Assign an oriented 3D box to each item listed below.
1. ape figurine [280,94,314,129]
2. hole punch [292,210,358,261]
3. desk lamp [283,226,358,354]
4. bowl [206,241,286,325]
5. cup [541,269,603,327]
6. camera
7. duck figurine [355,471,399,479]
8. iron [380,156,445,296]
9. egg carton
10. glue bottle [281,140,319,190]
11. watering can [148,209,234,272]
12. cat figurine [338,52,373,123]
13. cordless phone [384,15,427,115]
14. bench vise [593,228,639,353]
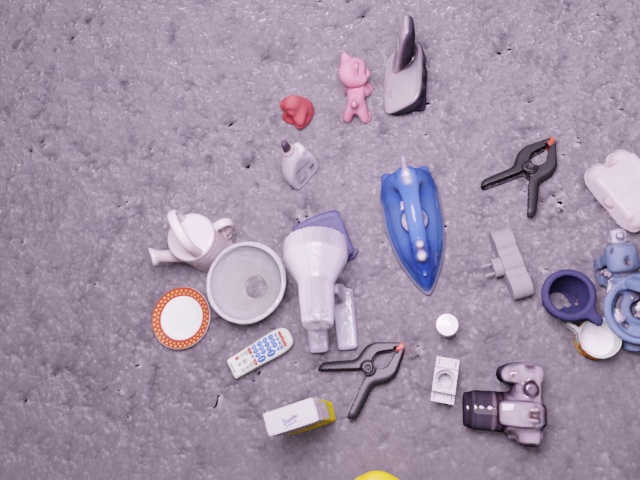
[{"bbox_3d":[-0.054,-0.285,1.237,0.076,0.092,0.078,-20,73,5],"label":"ape figurine"},{"bbox_3d":[0.011,0.004,1.149,0.108,0.091,0.101,-22,72,5],"label":"hole punch"},{"bbox_3d":[0.006,0.097,1.061,0.117,0.214,0.203,-8,74,9],"label":"desk lamp"},{"bbox_3d":[-0.141,0.092,1.164,0.167,0.075,0.167,-3,75,10],"label":"bowl"},{"bbox_3d":[0.451,0.114,1.033,0.092,0.095,0.117,-46,72,-3],"label":"cup"},{"bbox_3d":[0.322,0.286,1.010,0.136,0.101,0.143,1,76,11],"label":"camera"},{"bbox_3d":[0.097,0.455,1.016,0.104,0.086,0.077,-4,75,10],"label":"duck figurine"},{"bbox_3d":[0.183,-0.030,1.098,0.118,0.141,0.258,-12,74,8],"label":"iron"},{"bbox_3d":[0.576,-0.093,1.077,0.107,0.069,0.150,-34,72,1],"label":"egg carton"},{"bbox_3d":[-0.051,-0.163,1.162,0.037,0.173,0.078,41,86,18],"label":"glue bottle"},{"bbox_3d":[-0.258,0.003,1.147,0.100,0.194,0.173,40,86,18],"label":"watering can"},{"bbox_3d":[0.073,-0.327,1.210,0.067,0.118,0.128,-1,75,11],"label":"cat figurine"},{"bbox_3d":[0.170,-0.351,1.162,0.094,0.185,0.147,-2,75,11],"label":"cordless phone"},{"bbox_3d":[0.524,0.081,0.962,0.121,0.220,0.207,-28,72,3],"label":"bench vise"}]
